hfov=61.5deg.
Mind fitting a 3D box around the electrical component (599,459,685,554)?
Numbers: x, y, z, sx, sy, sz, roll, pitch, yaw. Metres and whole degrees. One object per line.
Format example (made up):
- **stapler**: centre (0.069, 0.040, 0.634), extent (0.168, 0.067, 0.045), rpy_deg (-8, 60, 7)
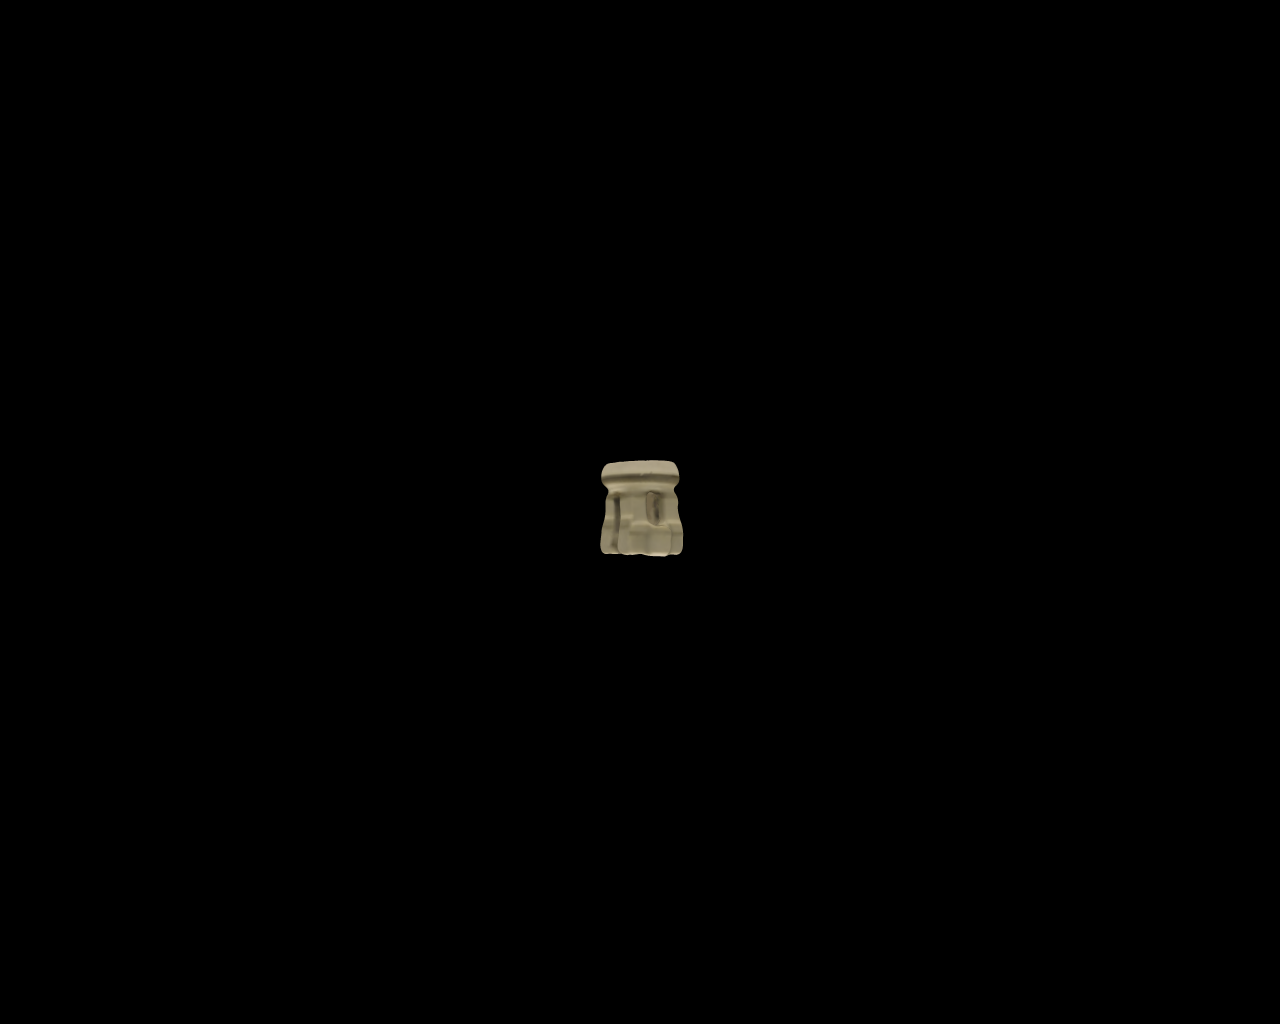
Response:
- **electrical component**: centre (0.001, -0.003, 0.650), extent (0.048, 0.055, 0.066), rpy_deg (1, -3, -28)
